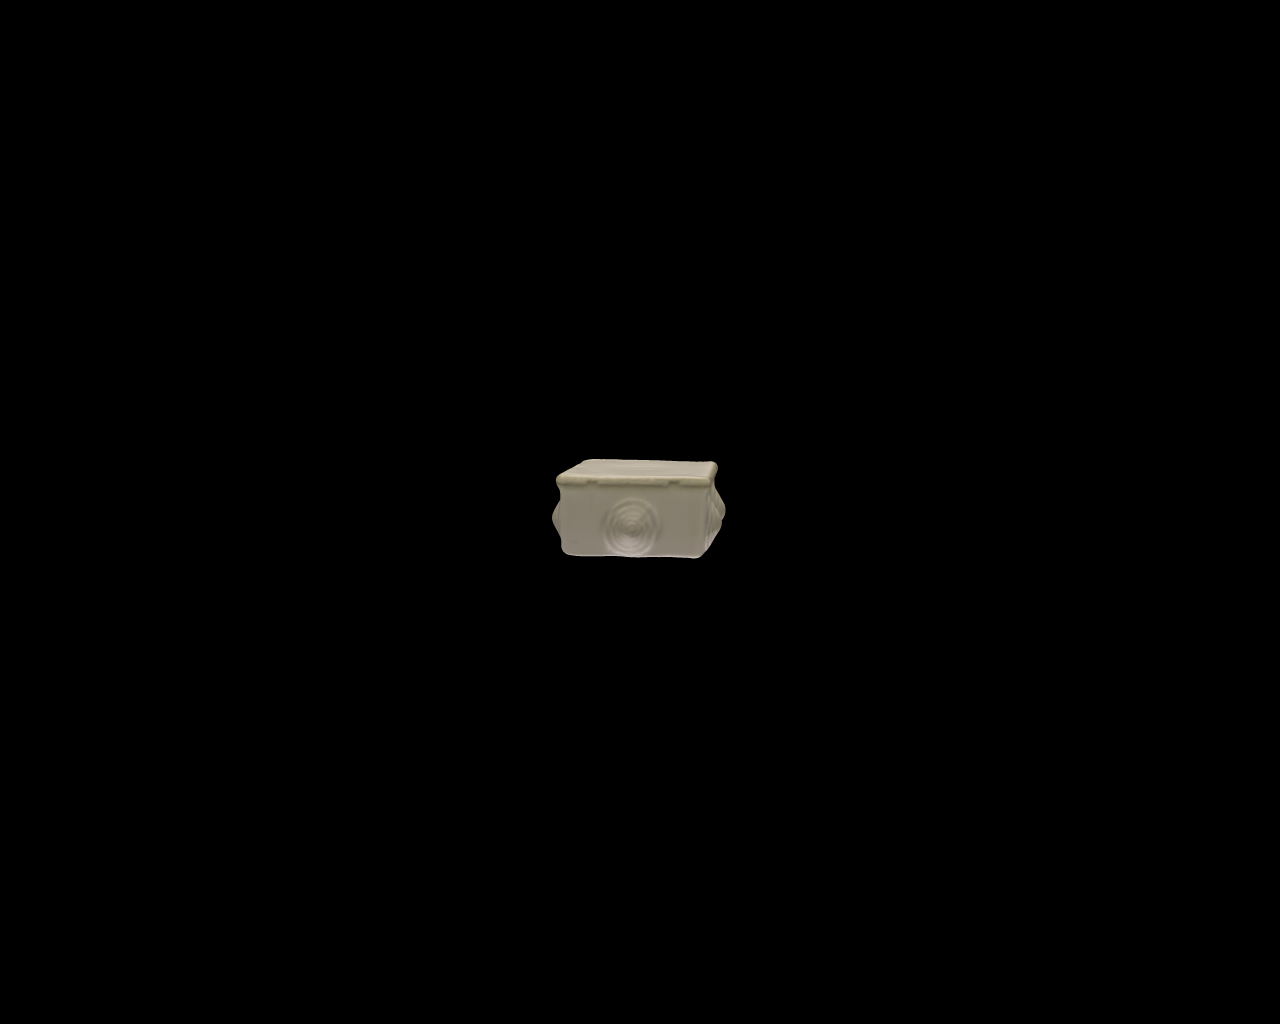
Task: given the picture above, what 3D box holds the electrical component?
[{"bbox_3d":[0.001,-0.003,0.650,0.100,0.048,0.100,1,9,7],"label":"electrical component"}]
